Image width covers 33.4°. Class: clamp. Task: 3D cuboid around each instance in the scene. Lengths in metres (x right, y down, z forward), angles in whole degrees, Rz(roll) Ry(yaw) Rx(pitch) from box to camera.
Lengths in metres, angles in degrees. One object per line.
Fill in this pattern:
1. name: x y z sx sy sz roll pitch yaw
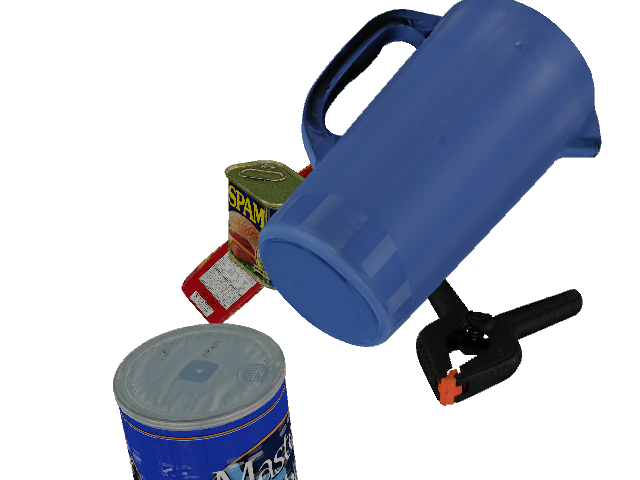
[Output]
1. clamp: 0.137 0.082 0.993 0.165 0.036 0.209 14 31 25

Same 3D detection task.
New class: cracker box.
1. cracker box: -0.048 -0.010 1.250 0.214 0.072 0.164 -42 1 28

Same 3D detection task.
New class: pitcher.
1. pitcher: 0.062 -0.052 0.729 0.149 0.145 0.242 7 47 51

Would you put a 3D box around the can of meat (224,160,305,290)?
1. can of meat: -0.042 -0.013 0.926 0.057 0.084 0.102 -12 28 -28

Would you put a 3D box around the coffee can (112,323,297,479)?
1. coffee can: -0.066 0.137 0.664 0.103 0.140 0.103 -4 27 2
